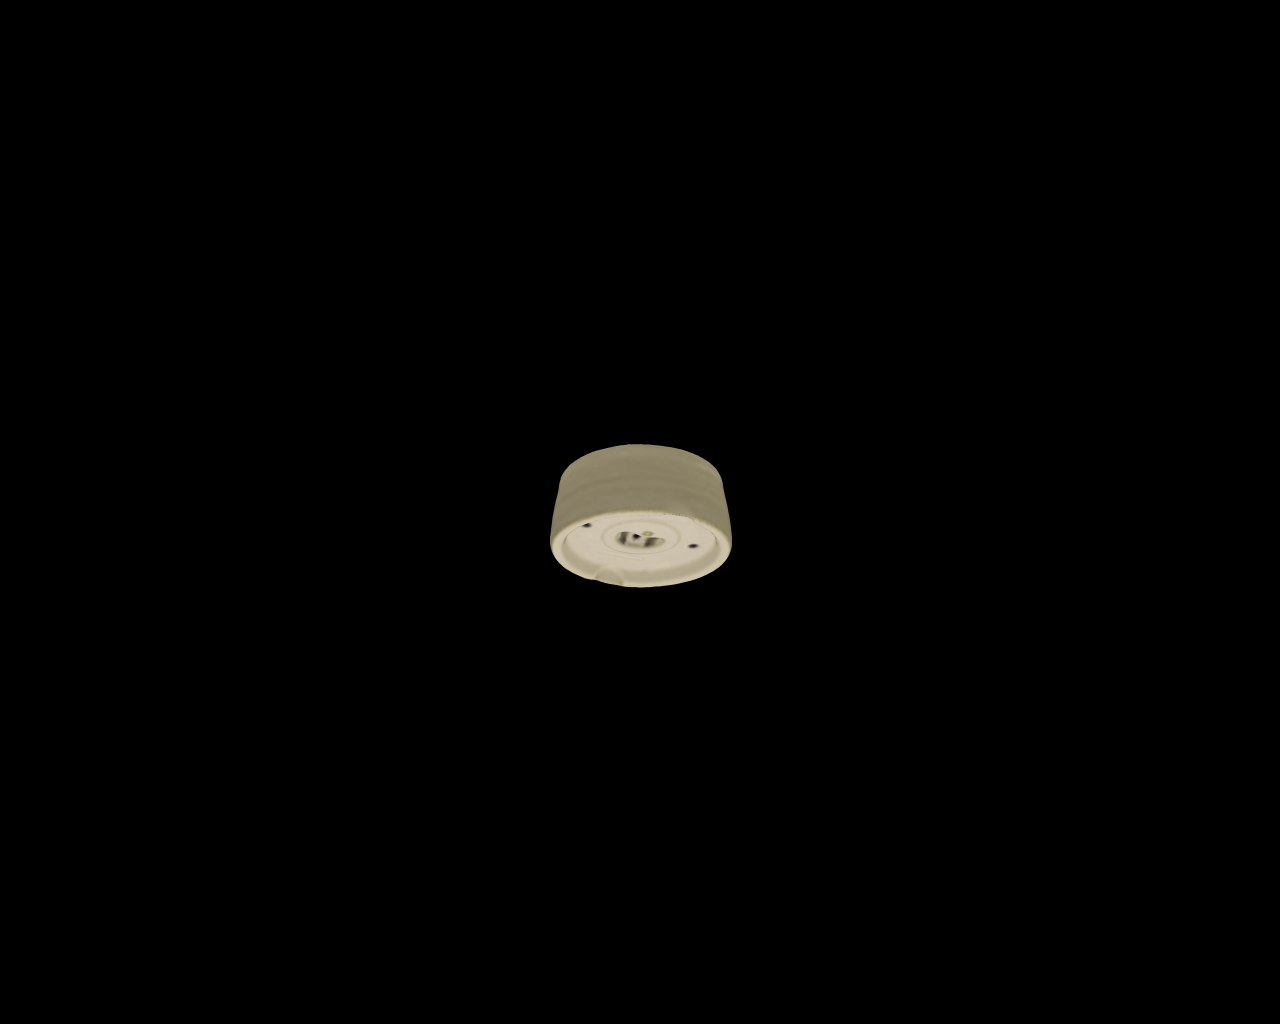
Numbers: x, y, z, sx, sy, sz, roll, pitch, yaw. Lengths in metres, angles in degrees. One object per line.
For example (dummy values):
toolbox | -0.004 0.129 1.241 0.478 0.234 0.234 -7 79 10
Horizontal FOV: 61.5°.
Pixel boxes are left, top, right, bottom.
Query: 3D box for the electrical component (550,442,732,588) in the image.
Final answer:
electrical component | 0.001 -0.003 0.650 0.108 0.060 0.108 0 -27 0
